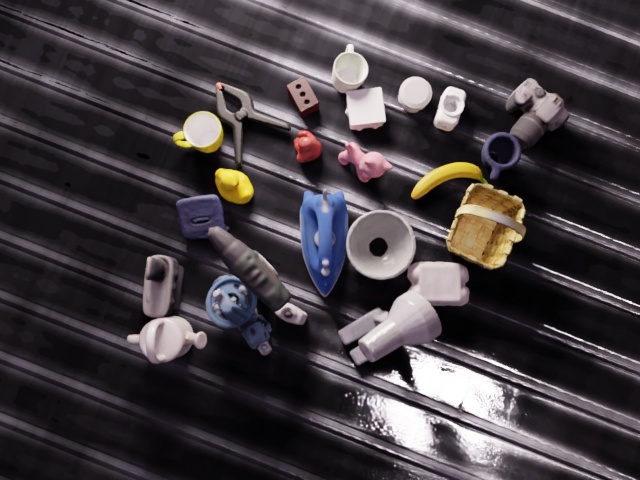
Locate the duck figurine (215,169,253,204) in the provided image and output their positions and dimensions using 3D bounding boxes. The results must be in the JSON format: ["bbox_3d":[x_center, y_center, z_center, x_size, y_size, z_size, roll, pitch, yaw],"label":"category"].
[{"bbox_3d":[-0.210,-0.134,1.383,0.104,0.086,0.077,39,85,2],"label":"duck figurine"}]

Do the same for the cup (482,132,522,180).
[{"bbox_3d":[0.429,-0.195,1.398,0.091,0.095,0.118,16,85,0],"label":"cup"}]

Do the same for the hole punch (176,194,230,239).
[{"bbox_3d":[-0.281,-0.053,1.372,0.108,0.091,0.101,-10,85,-2],"label":"hole punch"}]

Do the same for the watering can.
[{"bbox_3d":[-0.347,0.224,1.294,0.173,0.194,0.101,-22,85,-3],"label":"watering can"}]

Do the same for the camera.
[{"bbox_3d":[0.519,-0.303,1.407,0.143,0.101,0.137,41,85,3],"label":"camera"}]

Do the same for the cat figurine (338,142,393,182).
[{"bbox_3d":[0.109,-0.191,1.379,0.128,0.117,0.067,39,85,2],"label":"cat figurine"}]

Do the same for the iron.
[{"bbox_3d":[0.012,0.005,1.348,0.118,0.141,0.258,-2,85,-1],"label":"iron"}]

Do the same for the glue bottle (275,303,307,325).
[{"bbox_3d":[-0.068,0.170,1.316,0.078,0.173,0.037,24,85,1],"label":"glue bottle"}]

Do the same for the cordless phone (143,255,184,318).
[{"bbox_3d":[-0.378,0.105,1.309,0.094,0.185,0.148,1,85,-1],"label":"cordless phone"}]

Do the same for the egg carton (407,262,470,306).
[{"bbox_3d":[0.284,0.106,1.381,0.150,0.069,0.107,0,85,-1],"label":"egg carton"}]

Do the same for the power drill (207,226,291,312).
[{"bbox_3d":[-0.158,0.067,1.305,0.229,0.208,0.075,45,86,3],"label":"power drill"}]

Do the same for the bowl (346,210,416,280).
[{"bbox_3d":[0.143,0.014,1.384,0.167,0.074,0.167,0,85,-1],"label":"bowl"}]

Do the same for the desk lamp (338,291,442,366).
[{"bbox_3d":[0.156,0.209,1.297,0.203,0.213,0.118,-31,86,-4],"label":"desk lamp"}]

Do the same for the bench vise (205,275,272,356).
[{"bbox_3d":[-0.173,0.161,1.291,0.207,0.219,0.121,36,85,2],"label":"bench vise"}]

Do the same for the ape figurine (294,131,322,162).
[{"bbox_3d":[-0.033,-0.229,1.392,0.076,0.092,0.078,22,85,1],"label":"ape figurine"}]
